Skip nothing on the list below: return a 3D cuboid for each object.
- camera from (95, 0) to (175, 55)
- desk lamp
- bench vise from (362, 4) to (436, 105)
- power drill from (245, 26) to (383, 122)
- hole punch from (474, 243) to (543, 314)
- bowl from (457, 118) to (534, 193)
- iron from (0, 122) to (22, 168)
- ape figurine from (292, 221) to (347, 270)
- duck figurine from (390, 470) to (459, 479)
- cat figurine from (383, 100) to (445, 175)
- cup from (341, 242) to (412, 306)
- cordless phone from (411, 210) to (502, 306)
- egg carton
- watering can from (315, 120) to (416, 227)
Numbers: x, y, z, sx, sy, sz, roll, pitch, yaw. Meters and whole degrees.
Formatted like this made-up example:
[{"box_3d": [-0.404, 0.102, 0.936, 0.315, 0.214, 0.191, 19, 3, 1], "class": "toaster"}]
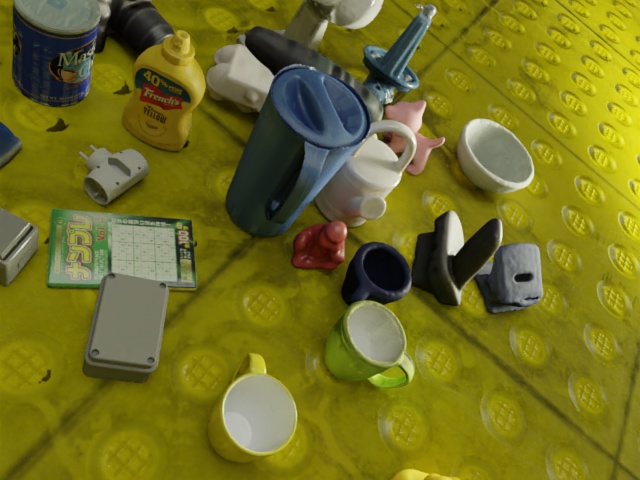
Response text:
[{"box_3d": [-0.298, -0.346, 0.889, 0.137, 0.100, 0.143, 46, 50, 6], "class": "camera"}, {"box_3d": [-0.011, -0.399, 1.008, 0.204, 0.213, 0.118, -23, 72, -37], "class": "desk lamp"}, {"box_3d": [0.134, -0.298, 1.017, 0.122, 0.219, 0.207, 20, 52, -16], "class": "bench vise"}, {"box_3d": [-0.032, -0.196, 0.866, 0.230, 0.208, 0.075, 18, 53, -17], "class": "power drill"}, {"box_3d": [0.329, 0.064, 0.970, 0.109, 0.091, 0.101, -3, 62, -30], "class": "hole punch"}, {"box_3d": [0.329, -0.152, 1.123, 0.168, 0.074, 0.167, 14, 54, -20], "class": "bowl"}, {"box_3d": [-0.460, -0.120, 0.625, 0.259, 0.141, 0.118, -24, 73, -38], "class": "iron"}, {"box_3d": [0.008, 0.003, 0.833, 0.078, 0.092, 0.076, 41, 49, 1], "class": "ape figurine"}, {"box_3d": [0.129, 0.315, 0.698, 0.105, 0.086, 0.077, -3, 61, -30], "class": "duck figurine"}, {"box_3d": [0.164, -0.197, 1.034, 0.128, 0.117, 0.067, 32, 50, -6], "class": "cat figurine"}, {"box_3d": [0.064, 0.070, 0.819, 0.091, 0.094, 0.118, 44, 50, 4], "class": "cup"}, {"box_3d": [0.229, 0.005, 0.893, 0.094, 0.184, 0.147, 22, 52, -14], "class": "cordless phone"}, {"box_3d": [-0.112, -0.260, 0.955, 0.150, 0.069, 0.107, 20, 52, -16], "class": "egg carton"}, {"box_3d": [0.076, -0.103, 0.874, 0.101, 0.193, 0.172, -2, 61, -30], "class": "watering can"}]
